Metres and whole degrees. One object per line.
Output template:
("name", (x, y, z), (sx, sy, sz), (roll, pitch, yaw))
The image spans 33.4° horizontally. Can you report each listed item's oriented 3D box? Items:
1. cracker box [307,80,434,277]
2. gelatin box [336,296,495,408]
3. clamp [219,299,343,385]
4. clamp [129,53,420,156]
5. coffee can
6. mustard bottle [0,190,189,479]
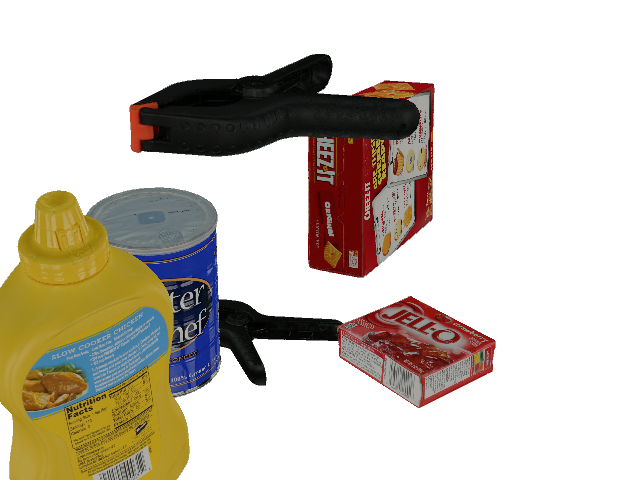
("cracker box", (0.057, -0.074, 1.145), (0.072, 0.164, 0.213), (8, 20, 24))
("gelatin box", (0.067, 0.076, 0.759), (0.073, 0.030, 0.089), (-19, 31, -34))
("clamp", (-0.097, 0.109, 1.257), (0.210, 0.036, 0.164), (13, 23, 27))
("clamp", (-0.038, -0.085, 0.660), (0.171, 0.039, 0.120), (-5, 22, -20))
("coffee can", (-0.133, 0.042, 0.863), (0.103, 0.140, 0.103), (1, 29, -1))
("mustard bottle", (-0.118, 0.060, 0.533), (0.096, 0.192, 0.058), (-24, 43, -30))
